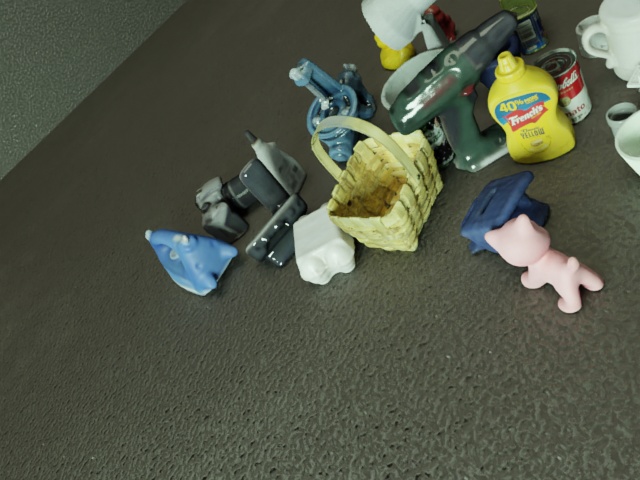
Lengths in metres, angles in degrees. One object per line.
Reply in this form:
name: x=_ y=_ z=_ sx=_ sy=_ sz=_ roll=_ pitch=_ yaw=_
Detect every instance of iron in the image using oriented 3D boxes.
iron: x=-0.293 y=0.021 z=1.186 sx=0.257 sy=0.142 sz=0.119 roll=8 pitch=60 yaw=45

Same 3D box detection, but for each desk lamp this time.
desk lamp: x=0.214 y=-0.427 z=1.113 sx=0.202 sy=0.214 sz=0.118 roll=-17 pitch=45 yaw=28

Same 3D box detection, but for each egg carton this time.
egg carton: x=0.009 y=0.004 z=1.001 sx=0.107 sy=0.070 sz=0.150 roll=-28 pitch=40 yaw=17

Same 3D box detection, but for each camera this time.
camera: x=-0.193 y=-0.088 z=1.235 sx=0.136 sy=0.101 sz=0.143 roll=-33 pitch=39 yaw=12

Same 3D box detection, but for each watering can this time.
watering can: x=0.467 y=-0.340 z=0.829 sx=0.173 sy=0.195 sz=0.100 roll=-40 pitch=38 yaw=3

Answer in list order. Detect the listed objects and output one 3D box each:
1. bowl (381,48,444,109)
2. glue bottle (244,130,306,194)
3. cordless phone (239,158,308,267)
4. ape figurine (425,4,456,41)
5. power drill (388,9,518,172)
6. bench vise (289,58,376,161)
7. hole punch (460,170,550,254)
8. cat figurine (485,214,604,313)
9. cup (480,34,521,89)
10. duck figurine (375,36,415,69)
bowl: x=0.206 y=-0.284 z=1.098 sx=0.167 sy=0.075 sz=0.167 roll=-23 pitch=42 yaw=23
glue bottle: x=-0.097 y=-0.161 z=1.163 sx=0.037 sy=0.174 sz=0.078 roll=-1 pitch=54 yaw=40
cordless phone: x=-0.108 y=-0.052 z=1.060 sx=0.093 sy=0.186 sz=0.148 roll=23 pitch=71 yaw=49
ape figurine: x=0.247 y=-0.454 z=1.208 sx=0.078 sy=0.092 sz=0.075 roll=-51 pitch=39 yaw=-11
power drill: x=0.233 y=-0.217 z=0.903 sx=0.229 sy=0.209 sz=0.075 roll=-32 pitch=39 yaw=13
bench vise: x=0.015 y=-0.294 z=1.154 sx=0.121 sy=0.220 sz=0.207 roll=-22 pitch=43 yaw=24
hole punch: x=0.253 y=-0.040 z=0.814 sx=0.100 sy=0.091 sz=0.109 roll=14 pitch=64 yaw=47
cat figurine: x=0.276 y=0.017 z=0.720 sx=0.067 sy=0.118 sz=0.127 roll=-47 pitch=38 yaw=-6
cup: x=0.319 y=-0.291 z=0.992 sx=0.091 sy=0.095 sz=0.117 roll=-35 pitch=39 yaw=9
duck figurine: x=0.158 y=-0.435 z=1.272 sx=0.077 sy=0.086 sz=0.104 roll=-43 pitch=38 yaw=0
